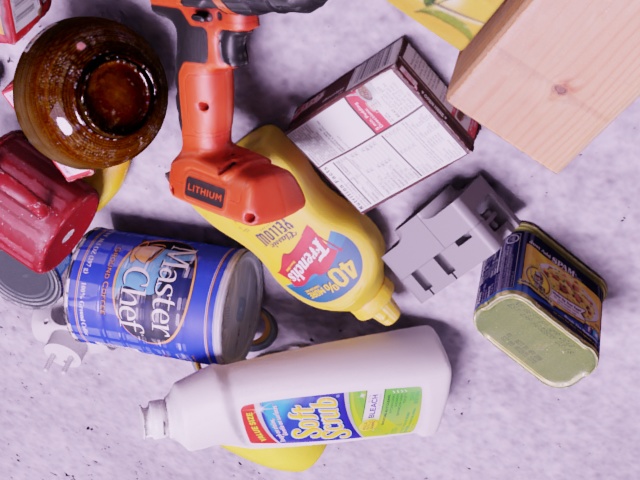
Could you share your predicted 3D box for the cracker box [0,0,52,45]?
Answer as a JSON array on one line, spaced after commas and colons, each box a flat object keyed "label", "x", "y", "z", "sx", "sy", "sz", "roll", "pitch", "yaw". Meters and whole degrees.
[{"label": "cracker box", "x": -0.304, "y": -0.237, "z": 0.744, "sx": 0.214, "sy": 0.072, "sz": 0.164, "roll": 11, "pitch": 131, "yaw": 14}]

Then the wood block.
[{"label": "wood block", "x": 0.172, "y": -0.148, "z": 0.619, "sx": 0.090, "sy": 0.090, "sz": 0.206, "roll": 32, "pitch": 134, "yaw": -9}]

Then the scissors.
[{"label": "scissors", "x": -0.120, "y": 0.065, "z": 0.967, "sx": 0.202, "sy": 0.096, "sz": 0.016, "roll": 39, "pitch": -179, "yaw": 19}]

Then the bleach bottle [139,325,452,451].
[{"label": "bleach bottle", "x": -0.022, "y": 0.134, "z": 0.879, "sx": 0.250, "sy": 0.068, "sz": 0.103, "roll": -8, "pitch": 135, "yaw": -15}]

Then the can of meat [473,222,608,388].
[{"label": "can of meat", "x": 0.165, "y": 0.050, "z": 0.799, "sx": 0.102, "sy": 0.084, "sz": 0.058, "roll": 37, "pitch": 128, "yaw": -13}]

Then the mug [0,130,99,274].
[{"label": "mug", "x": -0.229, "y": -0.030, "z": 0.836, "sx": 0.081, "sy": 0.093, "sz": 0.117, "roll": 34, "pitch": 166, "yaw": 4}]

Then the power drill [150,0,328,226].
[{"label": "power drill", "x": -0.053, "y": -0.108, "z": 0.698, "sx": 0.185, "sy": 0.057, "sz": 0.188, "roll": 22, "pitch": 122, "yaw": 46}]

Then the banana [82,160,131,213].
[{"label": "banana", "x": -0.236, "y": -0.038, "z": 0.917, "sx": 0.198, "sy": 0.037, "sz": 0.069, "roll": -5, "pitch": 128, "yaw": 26}]

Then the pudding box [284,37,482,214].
[{"label": "pudding box", "x": 0.044, "y": -0.079, "z": 0.768, "sx": 0.114, "sy": 0.039, "sz": 0.090, "roll": -28, "pitch": 117, "yaw": 40}]

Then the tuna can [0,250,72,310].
[{"label": "tuna can", "x": -0.271, "y": 0.022, "z": 0.987, "sx": 0.086, "sy": 0.033, "sz": 0.086, "roll": 11, "pitch": 133, "yaw": 12}]

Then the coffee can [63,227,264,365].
[{"label": "coffee can", "x": -0.130, "y": 0.048, "z": 0.906, "sx": 0.140, "sy": 0.102, "sz": 0.103, "roll": 8, "pitch": 132, "yaw": 15}]

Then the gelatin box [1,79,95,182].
[{"label": "gelatin box", "x": -0.191, "y": -0.102, "z": 0.817, "sx": 0.030, "sy": 0.073, "sz": 0.089, "roll": -15, "pitch": 123, "yaw": 31}]

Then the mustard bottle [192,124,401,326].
[{"label": "mustard bottle", "x": -0.006, "y": 0.001, "z": 0.845, "sx": 0.191, "sy": 0.058, "sz": 0.096, "roll": 43, "pitch": 127, "yaw": -18}]
